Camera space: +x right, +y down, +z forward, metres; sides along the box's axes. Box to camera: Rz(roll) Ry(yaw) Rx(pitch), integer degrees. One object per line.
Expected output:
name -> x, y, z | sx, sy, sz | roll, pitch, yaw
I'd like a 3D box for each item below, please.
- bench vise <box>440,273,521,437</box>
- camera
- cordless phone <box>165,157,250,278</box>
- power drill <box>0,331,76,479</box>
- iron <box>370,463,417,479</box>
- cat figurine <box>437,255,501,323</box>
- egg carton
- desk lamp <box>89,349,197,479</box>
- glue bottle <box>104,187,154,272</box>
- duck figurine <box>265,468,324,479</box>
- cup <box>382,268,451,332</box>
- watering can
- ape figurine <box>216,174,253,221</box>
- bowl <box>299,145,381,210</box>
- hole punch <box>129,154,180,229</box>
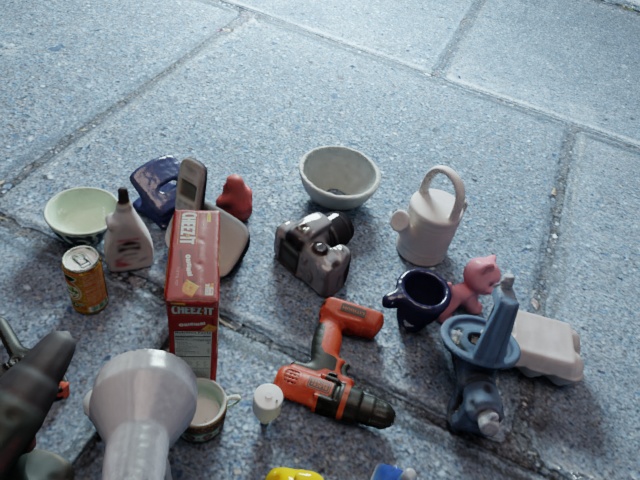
bench vise -> 0.252, 0.167, 0.828 | 0.122, 0.220, 0.207 | -3, 47, -15
camera -> 0.009, 0.004, 1.018 | 0.143, 0.101, 0.137 | 40, 51, 24
cordless phone -> -0.186, -0.039, 0.956 | 0.147, 0.185, 0.094 | 27, 47, 14
power drill -> -0.341, 0.239, 0.637 | 0.075, 0.208, 0.230 | 20, 46, 7
iron -> 0.115, 0.361, 0.665 | 0.119, 0.141, 0.258 | -3, 47, -15
cat figurine -> 0.259, 0.075, 0.991 | 0.128, 0.118, 0.067 | -15, 51, -25
egg carton -> 0.357, 0.178, 0.947 | 0.150, 0.069, 0.107 | 14, 45, 2
desk lamp -> -0.199, 0.260, 0.644 | 0.118, 0.213, 0.203 | 1, 46, -11
glue bottle -> -0.310, -0.019, 0.918 | 0.078, 0.173, 0.037 | -13, 50, -23
duck figurine -> -0.022, 0.317, 0.717 | 0.104, 0.086, 0.078 | 29, 47, 16
cup -> 0.150, 0.111, 0.948 | 0.118, 0.095, 0.091 | -9, 49, -20
watering can -> 0.205, -0.046, 1.042 | 0.100, 0.194, 0.173 | 31, 48, 18
ape figurine -> -0.158, -0.085, 1.074 | 0.078, 0.092, 0.076 | -16, 52, -25
bowl -> 0.035, -0.113, 1.155 | 0.167, 0.075, 0.167 | 6, 45, -6
hole punch -> -0.280, -0.091, 1.054 | 0.101, 0.091, 0.109 | 34, 49, 20
